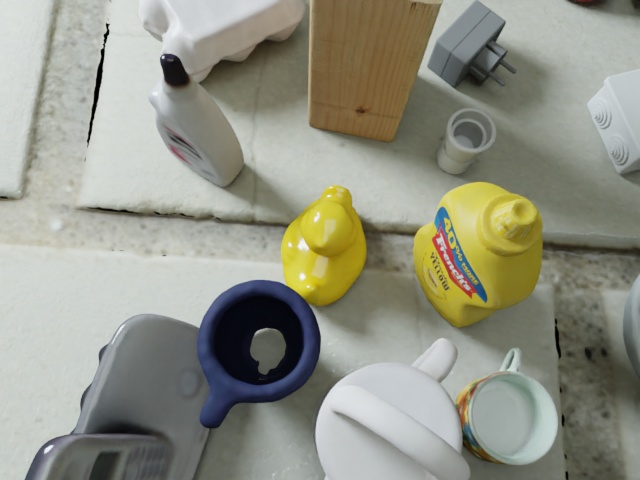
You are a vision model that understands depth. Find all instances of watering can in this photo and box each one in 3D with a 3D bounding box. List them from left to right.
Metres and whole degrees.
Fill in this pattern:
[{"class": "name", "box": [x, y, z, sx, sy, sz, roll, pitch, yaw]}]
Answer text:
[{"class": "watering can", "box": [0.044, 0.144, 0.399, 0.101, 0.194, 0.173, 16, 74, 2]}]

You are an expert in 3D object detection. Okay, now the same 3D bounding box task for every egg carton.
[{"class": "egg carton", "box": [-0.096, -0.225, 0.560, 0.150, 0.069, 0.107, -31, 78, -10]}]

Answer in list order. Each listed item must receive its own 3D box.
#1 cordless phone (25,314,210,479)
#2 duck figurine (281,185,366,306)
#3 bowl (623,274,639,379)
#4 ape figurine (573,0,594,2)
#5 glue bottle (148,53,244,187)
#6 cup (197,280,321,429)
[{"class": "cordless phone", "box": [-0.133, 0.122, 0.402, 0.094, 0.185, 0.147, 12, 74, 1]}, {"class": "duck figurine", "box": [0.005, 0.002, 0.493, 0.077, 0.086, 0.104, 16, 74, 2]}, {"class": "bowl", "box": [0.330, 0.085, 0.491, 0.167, 0.075, 0.167, 1, 74, -2]}, {"class": "ape figurine", "box": [0.284, -0.297, 0.586, 0.076, 0.092, 0.078, -13, 75, -6]}, {"class": "glue bottle", "box": [-0.107, -0.102, 0.471, 0.078, 0.173, 0.037, 30, 75, 6]}, {"class": "cup", "box": [-0.053, 0.096, 0.459, 0.091, 0.095, 0.118, 30, 75, 6]}]
